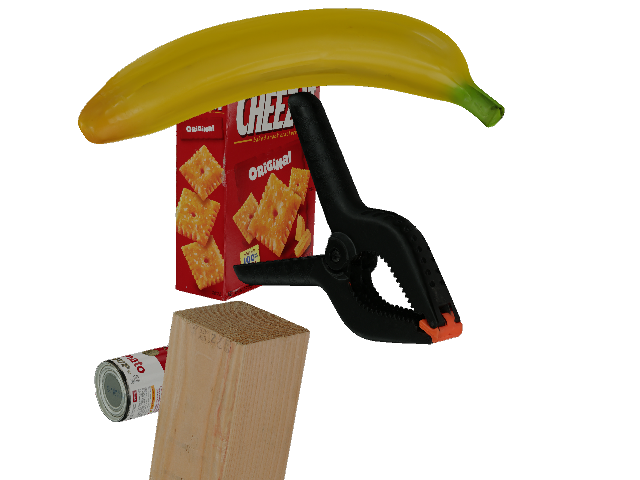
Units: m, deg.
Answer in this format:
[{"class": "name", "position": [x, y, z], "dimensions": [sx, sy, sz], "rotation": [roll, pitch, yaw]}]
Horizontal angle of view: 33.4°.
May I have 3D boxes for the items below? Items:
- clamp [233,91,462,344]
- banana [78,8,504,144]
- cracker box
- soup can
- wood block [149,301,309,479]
[{"class": "clamp", "position": [0.021, -0.002, 0.763], "dimensions": [0.036, 0.165, 0.210], "rotation": [-10, 32, -43]}, {"class": "banana", "position": [-0.014, -0.080, 0.504], "dimensions": [0.197, 0.037, 0.069], "rotation": [-5, 43, -8]}, {"class": "cracker box", "position": [-0.069, -0.063, 1.067], "dimensions": [0.072, 0.214, 0.163], "rotation": [12, 17, 30]}, {"class": "soup can", "position": [-0.183, 0.152, 1.149], "dimensions": [0.102, 0.068, 0.069], "rotation": [-10, 6, -41]}, {"class": "wood block", "position": [-0.086, 0.168, 0.953], "dimensions": [0.090, 0.206, 0.090], "rotation": [20, 17, 36]}]
